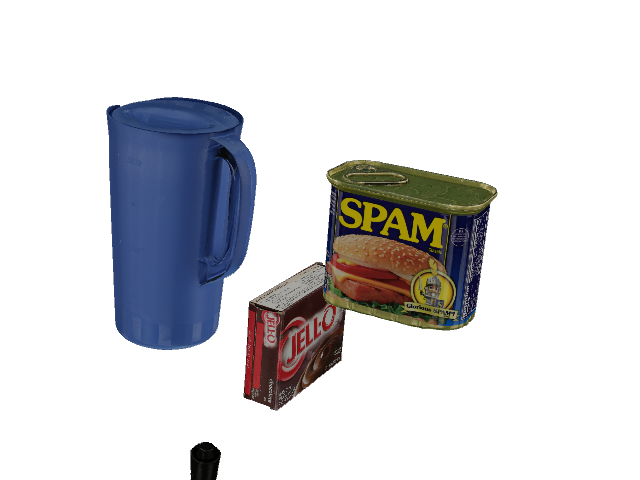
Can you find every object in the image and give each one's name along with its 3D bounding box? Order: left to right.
[{"bbox_3d":[-0.143,-0.014,1.072,0.145,0.243,0.149,3,21,-6],"label":"pitcher"},{"bbox_3d":[-0.078,0.177,0.685,0.020,0.121,0.020,6,31,-4],"label":"marker"},{"bbox_3d":[-0.019,0.078,0.899,0.039,0.090,0.113,16,25,24],"label":"pudding box"},{"bbox_3d":[0.052,0.003,0.663,0.102,0.084,0.057,14,22,23],"label":"can of meat"}]
